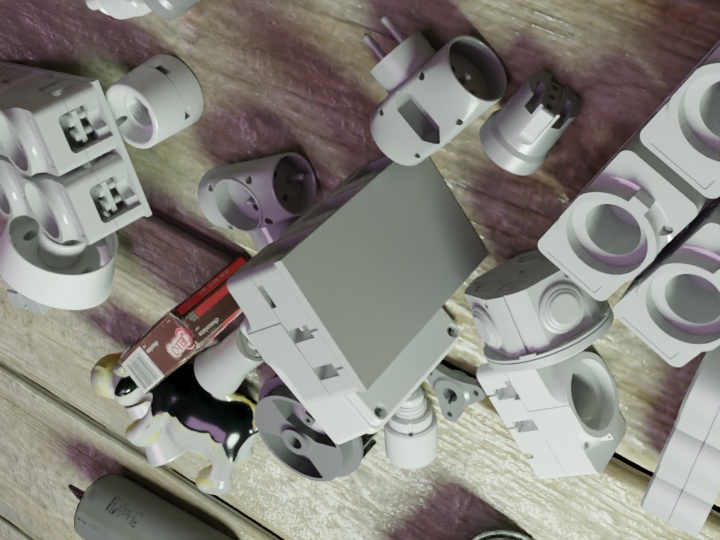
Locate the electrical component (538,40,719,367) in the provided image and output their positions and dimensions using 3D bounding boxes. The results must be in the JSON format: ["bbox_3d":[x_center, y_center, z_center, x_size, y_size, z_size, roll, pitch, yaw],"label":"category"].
[{"bbox_3d":[0.184,-0.040,0.541,0.105,0.060,0.186,42,138,5],"label":"electrical component"}]

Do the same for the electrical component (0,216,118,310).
[{"bbox_3d":[-0.251,-0.012,0.896,0.099,0.099,0.064,37,132,10],"label":"electrical component"}]

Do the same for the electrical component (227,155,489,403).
[{"bbox_3d":[0.000,0.000,0.655,0.062,0.150,0.089,-20,107,45],"label":"electrical component"}]

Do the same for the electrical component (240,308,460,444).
[{"bbox_3d":[-0.005,0.041,0.723,0.108,0.109,0.056,51,141,-5],"label":"electrical component"}]

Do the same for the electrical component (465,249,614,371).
[{"bbox_3d":[0.106,0.023,0.641,0.080,0.080,0.051,-12,108,44],"label":"electrical component"}]

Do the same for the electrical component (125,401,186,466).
[{"bbox_3d":[-0.193,0.145,1.011,0.044,0.044,0.065,-12,109,44],"label":"electrical component"}]

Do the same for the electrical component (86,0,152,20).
[{"bbox_3d":[-0.164,-0.187,0.731,0.061,0.035,0.035,0,121,42],"label":"electrical component"}]

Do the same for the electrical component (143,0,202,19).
[{"bbox_3d":[-0.112,-0.187,0.686,0.046,0.040,0.040,-14,112,38],"label":"electrical component"}]

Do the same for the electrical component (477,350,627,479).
[{"bbox_3d":[0.128,0.084,0.692,0.056,0.050,0.089,-18,109,46],"label":"electrical component"}]

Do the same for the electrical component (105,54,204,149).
[{"bbox_3d":[-0.147,-0.118,0.761,0.055,0.047,0.055,22,133,25],"label":"electrical component"}]

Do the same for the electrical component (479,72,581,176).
[{"bbox_3d":[0.095,-0.082,0.598,0.040,0.040,0.046,43,133,4],"label":"electrical component"}]

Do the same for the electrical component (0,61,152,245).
[{"bbox_3d":[-0.244,-0.091,0.814,0.186,0.060,0.105,20,135,50],"label":"electrical component"}]

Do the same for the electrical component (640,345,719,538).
[{"bbox_3d":[0.221,0.109,0.633,0.074,0.052,0.138,26,135,21],"label":"electrical component"}]

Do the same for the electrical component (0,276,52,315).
[{"bbox_3d":[-0.305,0.005,0.989,0.066,0.048,0.055,11,136,33],"label":"electrical component"}]

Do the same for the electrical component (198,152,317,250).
[{"bbox_3d":[-0.065,-0.040,0.758,0.077,0.044,0.079,-6,118,42],"label":"electrical component"}]

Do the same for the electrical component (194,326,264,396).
[{"bbox_3d":[-0.102,0.071,0.878,0.044,0.044,0.065,49,134,-3],"label":"electrical component"}]

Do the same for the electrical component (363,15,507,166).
[{"bbox_3d":[0.033,-0.111,0.622,0.079,0.043,0.077,50,138,-4],"label":"electrical component"}]

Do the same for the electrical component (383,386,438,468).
[{"bbox_3d":[0.037,0.111,0.795,0.040,0.040,0.078,17,131,29],"label":"electrical component"}]
